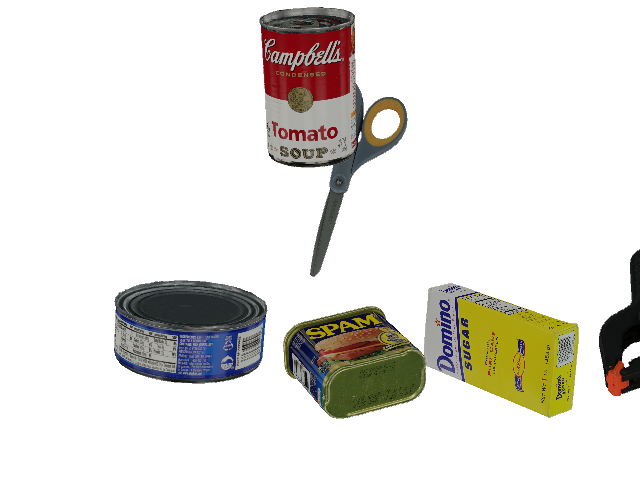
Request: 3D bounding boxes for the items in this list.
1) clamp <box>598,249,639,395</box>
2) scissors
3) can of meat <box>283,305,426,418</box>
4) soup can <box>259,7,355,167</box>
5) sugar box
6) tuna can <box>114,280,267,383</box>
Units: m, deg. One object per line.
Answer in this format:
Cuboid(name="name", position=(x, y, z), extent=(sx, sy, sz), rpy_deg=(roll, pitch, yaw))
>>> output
Cuboid(name="clamp", position=(0.300, 0.070, 0.970), extent=(0.171, 0.039, 0.120), rpy_deg=(-34, 38, -26))
Cuboid(name="scissors", position=(0.038, -0.064, 1.056), extent=(0.096, 0.202, 0.016), rpy_deg=(-1, -12, 4))
Cuboid(name="can of meat", position=(0.030, 0.106, 0.929), extent=(0.102, 0.057, 0.084), rpy_deg=(-12, 26, -21))
Cuboid(name="soup can", position=(-0.008, -0.112, 0.776), extent=(0.068, 0.102, 0.068), rpy_deg=(-2, 24, 1))
Cuboid(name="sugar box", position=(0.185, 0.112, 1.122), extent=(0.048, 0.093, 0.177), rpy_deg=(-10, 18, -41))
Cuboid(name="tuna can", position=(-0.074, 0.051, 0.606), extent=(0.086, 0.034, 0.086), rpy_deg=(5, 14, -1))
